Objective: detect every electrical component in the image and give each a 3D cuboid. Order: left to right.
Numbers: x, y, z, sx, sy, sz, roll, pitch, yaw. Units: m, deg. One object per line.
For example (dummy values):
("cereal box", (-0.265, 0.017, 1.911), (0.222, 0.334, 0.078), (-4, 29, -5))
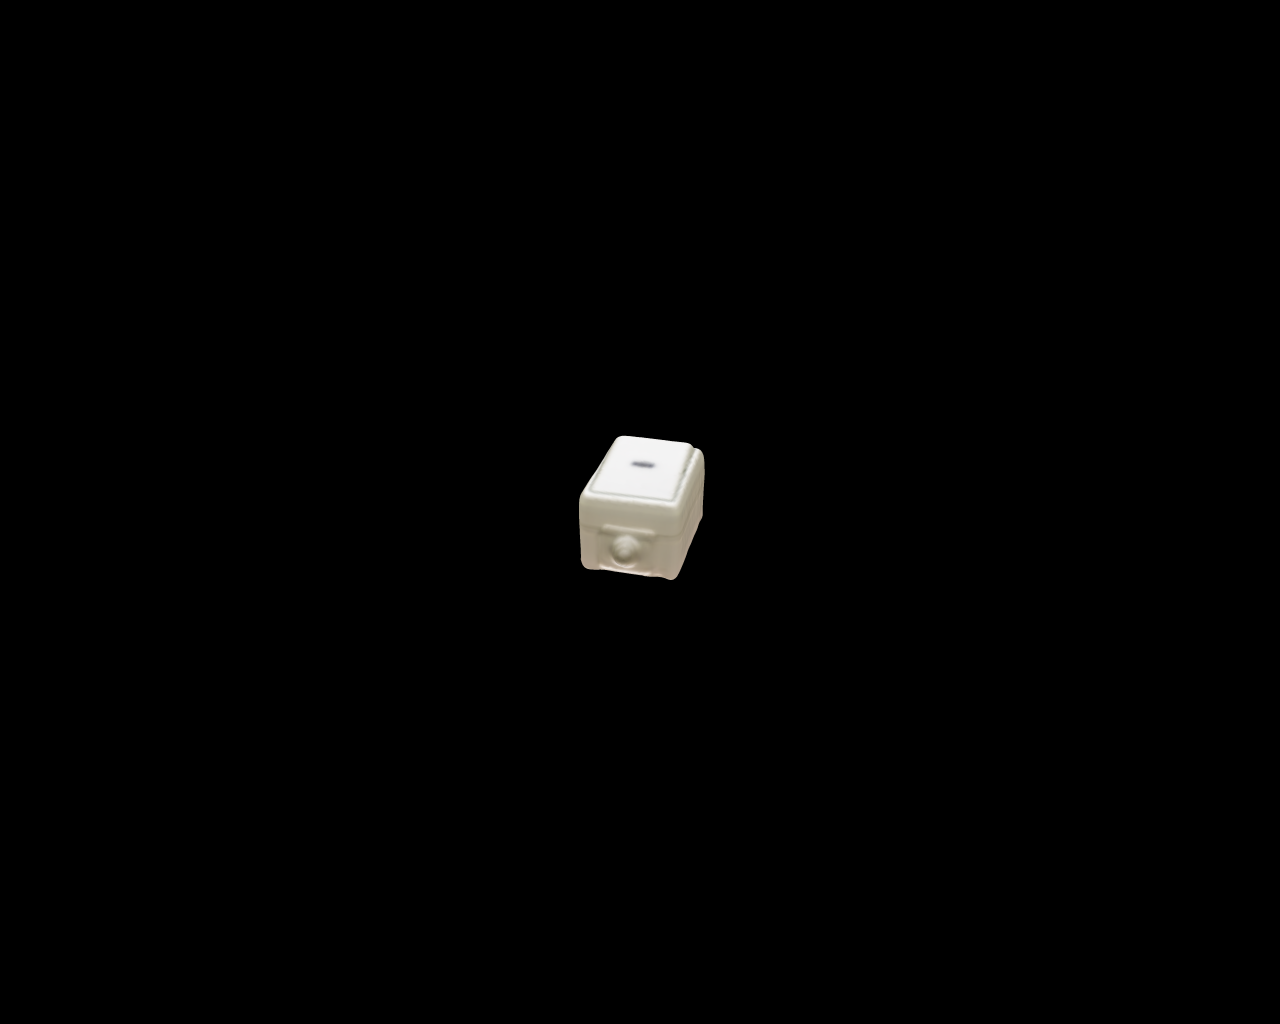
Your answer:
("electrical component", (0.001, -0.003, 0.650), (0.062, 0.061, 0.096), (8, 31, 13))
